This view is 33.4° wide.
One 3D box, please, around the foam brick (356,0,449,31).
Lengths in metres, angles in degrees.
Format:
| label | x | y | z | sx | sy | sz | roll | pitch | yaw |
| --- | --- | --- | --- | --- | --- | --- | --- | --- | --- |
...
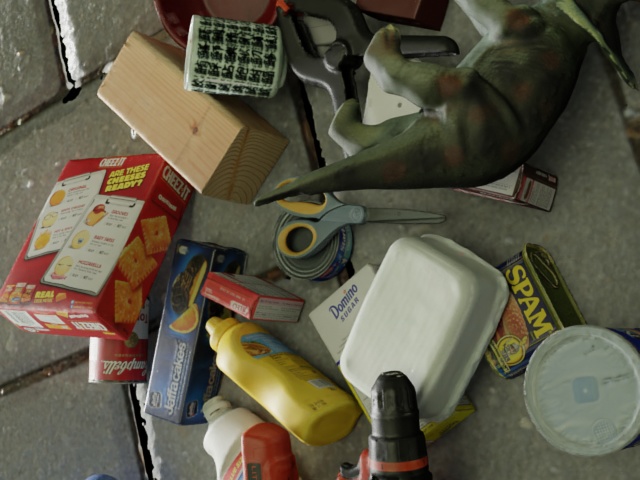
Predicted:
| label | x | y | z | sx | sy | sz | roll | pitch | yaw |
| --- | --- | --- | --- | --- | --- | --- | --- | --- | --- |
| foam brick | 0.086 | -0.248 | 1.085 | 0.078 | 0.052 | 0.051 | 19 | 96 | 35 |

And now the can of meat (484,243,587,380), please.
| label | x | y | z | sx | sy | sz | roll | pitch | yaw |
| --- | --- | --- | --- | --- | --- | --- | --- | --- | --- |
| can of meat | 0.186 | 0.068 | 0.984 | 0.084 | 0.057 | 0.102 | -35 | 67 | 29 |

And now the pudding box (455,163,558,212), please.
| label | x | y | z | sx | sy | sz | roll | pitch | yaw |
| --- | --- | --- | --- | --- | --- | --- | --- | --- | --- |
| pudding box | 0.153 | -0.059 | 0.997 | 0.114 | 0.089 | 0.039 | 13 | 92 | 34 |

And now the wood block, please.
| label | x | y | z | sx | sy | sz | roll | pitch | yaw |
| --- | --- | --- | --- | --- | --- | --- | --- | --- | --- |
| wood block | -0.147 | -0.139 | 1.208 | 0.206 | 0.090 | 0.091 | 43 | 107 | 30 |

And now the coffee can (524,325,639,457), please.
| label | x | y | z | sx | sy | sz | roll | pitch | yaw |
| --- | --- | --- | --- | --- | --- | --- | --- | --- | --- |
| coffee can | 0.244 | 0.123 | 0.887 | 0.103 | 0.140 | 0.103 | -4 | 83 | 33 |

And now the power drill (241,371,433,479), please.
| label | x | y | z | sx | sy | sz | roll | pitch | yaw |
| --- | --- | --- | --- | --- | --- | --- | --- | --- | --- |
| power drill | 0.015 | 0.209 | 0.969 | 0.188 | 0.057 | 0.184 | -3 | 90 | 38 |

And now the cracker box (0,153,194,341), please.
| label | x | y | z | sx | sy | sz | roll | pitch | yaw |
| --- | --- | --- | --- | --- | --- | --- | --- | --- | --- |
| cracker box | -0.256 | 0.007 | 1.227 | 0.164 | 0.072 | 0.213 | 0 | 55 | 33 |

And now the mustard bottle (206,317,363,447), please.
| label | x | y | z | sx | sy | sz | roll | pitch | yaw |
| --- | --- | --- | --- | --- | --- | --- | --- | --- | --- |
| mustard bottle | -0.051 | 0.137 | 1.111 | 0.192 | 0.096 | 0.058 | 35 | 107 | 31 |

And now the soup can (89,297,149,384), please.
| label | x | y | z | sx | sy | sz | roll | pitch | yaw |
| --- | --- | --- | --- | --- | --- | --- | --- | --- | --- |
| soup can | -0.235 | 0.117 | 1.254 | 0.069 | 0.068 | 0.102 | -2 | 84 | 34 |

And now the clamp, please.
| label | x | y | z | sx | sy | sz | roll | pitch | yaw |
| --- | --- | --- | --- | --- | --- | --- | --- | --- | --- |
| clamp | 0.034 | -0.187 | 1.065 | 0.165 | 0.036 | 0.210 | -47 | 63 | 22 |

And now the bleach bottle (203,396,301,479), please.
| label | x | y | z | sx | sy | sz | roll | pitch | yaw |
| --- | --- | --- | --- | --- | --- | --- | --- | --- | --- |
| bleach bottle | -0.061 | 0.278 | 1.126 | 0.103 | 0.068 | 0.251 | -46 | 60 | 22 |

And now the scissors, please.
| label | x | y | z | sx | sy | sz | roll | pitch | yaw |
| --- | --- | --- | --- | --- | --- | --- | --- | --- | --- |
| scissors | 0.028 | -0.009 | 1.079 | 0.202 | 0.016 | 0.096 | 22 | 98 | 33 |

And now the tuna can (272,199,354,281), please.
| label | x | y | z | sx | sy | sz | roll | pitch | yaw |
| --- | --- | --- | --- | --- | --- | --- | --- | --- | --- |
| tuna can | -0.007 | 0.001 | 1.133 | 0.086 | 0.033 | 0.086 | -4 | 83 | 33 |

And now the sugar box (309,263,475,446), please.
| label | x | y | z | sx | sy | sz | roll | pitch | yaw |
| --- | --- | --- | --- | --- | --- | --- | --- | --- | --- |
| sugar box | 0.069 | 0.120 | 1.064 | 0.093 | 0.048 | 0.176 | -41 | 61 | 25 |

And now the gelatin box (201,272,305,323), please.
| label | x | y | z | sx | sy | sz | roll | pitch | yaw |
| --- | --- | --- | --- | --- | --- | --- | --- | --- | --- |
| gelatin box | -0.071 | 0.062 | 1.136 | 0.073 | 0.089 | 0.030 | 23 | 98 | 33 |

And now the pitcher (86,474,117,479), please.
| label | x | y | z | sx | sy | sz | roll | pitch | yaw |
| --- | --- | --- | --- | --- | --- | --- | --- | --- | --- |
| pitcher | -0.249 | 0.382 | 1.201 | 0.243 | 0.144 | 0.149 | -42 | 43 | 27 |

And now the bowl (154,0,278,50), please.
| label | x | y | z | sx | sy | sz | roll | pitch | yaw |
| --- | --- | --- | --- | --- | --- | --- | --- | --- | --- |
| bowl | -0.105 | -0.284 | 1.199 | 0.162 | 0.055 | 0.162 | 3 | 100 | 20 |
